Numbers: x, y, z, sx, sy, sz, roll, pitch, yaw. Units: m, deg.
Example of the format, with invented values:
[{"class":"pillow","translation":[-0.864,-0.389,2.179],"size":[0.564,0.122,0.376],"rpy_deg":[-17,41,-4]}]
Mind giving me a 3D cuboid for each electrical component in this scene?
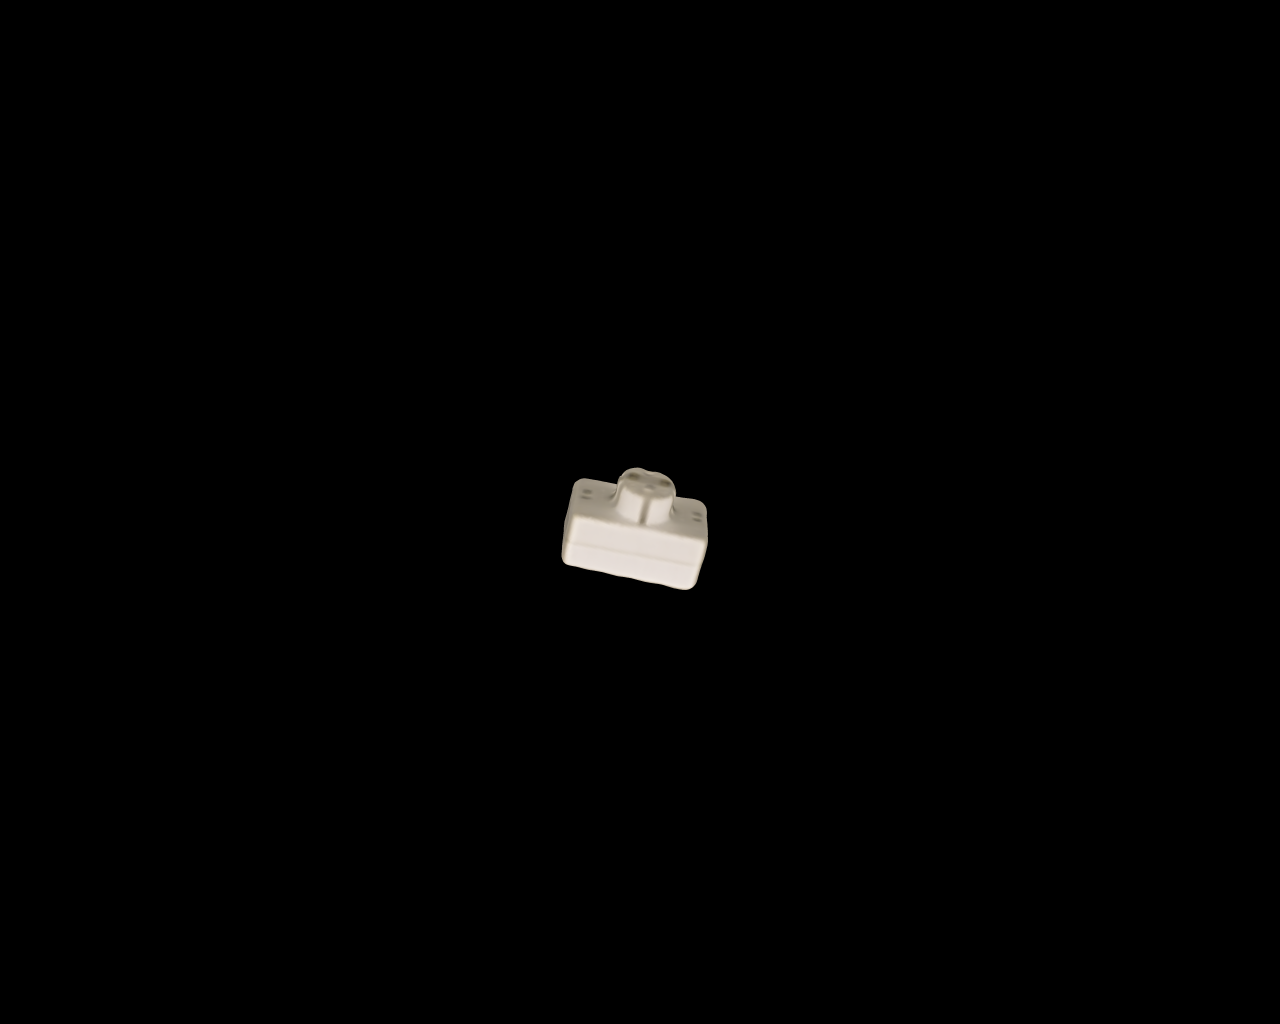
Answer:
[{"class":"electrical component","translation":[0.001,-0.003,0.650],"size":[0.083,0.075,0.047],"rpy_deg":[11,30,-7]}]
